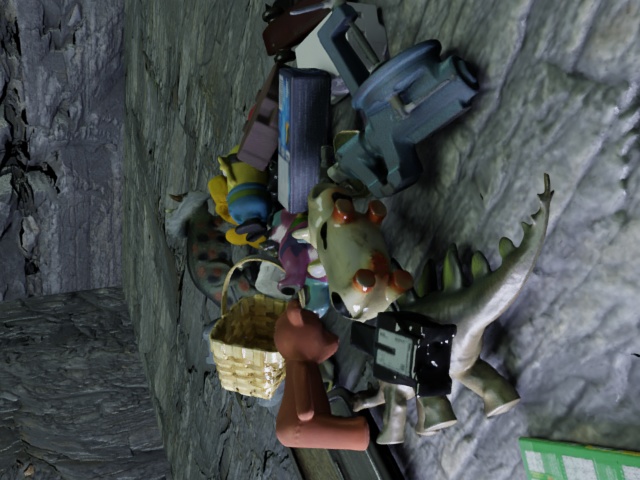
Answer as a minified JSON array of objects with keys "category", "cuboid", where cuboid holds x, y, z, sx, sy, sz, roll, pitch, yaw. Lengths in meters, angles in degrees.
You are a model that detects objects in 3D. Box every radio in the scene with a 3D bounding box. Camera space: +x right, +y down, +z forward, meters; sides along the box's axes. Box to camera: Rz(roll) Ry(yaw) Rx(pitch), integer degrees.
[{"category":"radio","cuboid":[0.043,0.343,0.793,0.230,0.131,0.073,60,-171,32]}]

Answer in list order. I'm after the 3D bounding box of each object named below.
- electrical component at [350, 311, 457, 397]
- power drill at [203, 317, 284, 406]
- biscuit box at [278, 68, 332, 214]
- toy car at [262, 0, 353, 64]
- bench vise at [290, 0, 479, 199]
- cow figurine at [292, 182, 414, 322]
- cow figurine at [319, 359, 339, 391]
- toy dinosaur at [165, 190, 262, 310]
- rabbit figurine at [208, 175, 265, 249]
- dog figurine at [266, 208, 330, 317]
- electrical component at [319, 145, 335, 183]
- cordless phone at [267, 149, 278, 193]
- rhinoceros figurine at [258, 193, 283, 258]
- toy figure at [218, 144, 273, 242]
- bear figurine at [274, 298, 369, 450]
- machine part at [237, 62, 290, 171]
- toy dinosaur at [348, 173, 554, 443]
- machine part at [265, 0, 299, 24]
[{"category":"electrical component","cuboid":[0.083,0.113,0.563,0.119,0.048,0.074,1,87,60]},{"category":"power drill","cuboid":[-0.149,0.233,1.152,0.208,0.086,0.231,13,118,24]},{"category":"biscuit box","cuboid":[-0.024,-0.143,0.777,0.059,0.063,0.202,-134,42,-55]},{"category":"toy car","cuboid":[-0.022,-0.347,0.846,0.202,0.053,0.089,-13,97,51]},{"category":"bench vise","cuboid":[0.063,-0.180,0.648,0.240,0.129,0.223,58,141,4]},{"category":"cow figurine","cuboid":[0.031,0.009,0.655,0.127,0.085,0.195,-59,39,45]},{"category":"cow figurine","cuboid":[-0.014,0.279,0.976,0.098,0.068,0.167,50,141,31]},{"category":"toy dinosaur","cuboid":[-0.242,0.043,1.220,0.131,0.192,0.405,-47,54,58]},{"category":"rabbit figurine","cuboid":[-0.155,-0.048,1.129,0.173,0.122,0.162,53,147,14]},{"category":"dog figurine","cuboid":[-0.002,-0.003,0.847,0.192,0.108,0.219,-28,43,23]},{"category":"electrical component","cuboid":[0.010,-0.083,0.742,0.063,0.021,0.093,-82,-7,-74]},{"category":"cordless phone","cuboid":[-0.041,-0.180,0.936,0.146,0.089,0.184,134,136,-57]},{"category":"rhinoceros figurine","cuboid":[-0.099,-0.056,1.021,0.112,0.073,0.190,-39,65,8]},{"category":"toy figure","cuboid":[-0.125,-0.089,0.963,0.082,0.089,0.180,87,169,-61]},{"category":"bear figurine","cuboid":[-0.003,0.185,0.749,0.120,0.132,0.196,113,162,-67]},{"category":"machine part","cuboid":[-0.085,-0.205,0.890,0.179,0.056,0.179,-58,18,31]},{"category":"toy dinosaur","cuboid":[0.132,0.113,0.622,0.471,0.105,0.198,-52,50,52]},{"category":"machine part","cuboid":[-0.052,-0.402,0.932,0.139,0.039,0.084,8,108,60]}]
